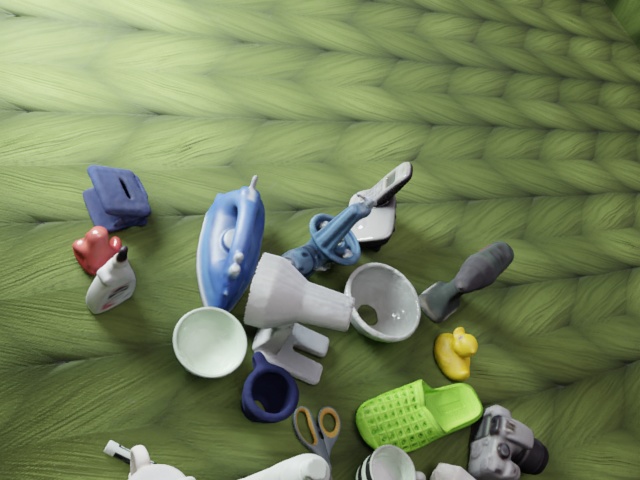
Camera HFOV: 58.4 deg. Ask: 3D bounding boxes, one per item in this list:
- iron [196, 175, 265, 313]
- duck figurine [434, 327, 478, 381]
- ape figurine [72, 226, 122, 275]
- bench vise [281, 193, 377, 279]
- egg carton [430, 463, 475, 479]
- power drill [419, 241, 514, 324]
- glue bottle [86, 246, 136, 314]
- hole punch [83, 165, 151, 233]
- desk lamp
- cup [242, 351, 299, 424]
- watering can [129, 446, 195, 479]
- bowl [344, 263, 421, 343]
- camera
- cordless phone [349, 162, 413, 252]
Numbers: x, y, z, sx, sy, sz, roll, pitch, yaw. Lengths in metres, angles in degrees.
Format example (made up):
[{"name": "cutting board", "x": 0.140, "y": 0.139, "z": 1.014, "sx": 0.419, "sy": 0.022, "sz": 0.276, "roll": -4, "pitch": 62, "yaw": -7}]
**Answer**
[{"name": "iron", "x": -0.151, "y": 0.010, "z": 1.034, "sx": 0.119, "sy": 0.141, "sz": 0.258, "roll": 16, "pitch": 54, "yaw": -18}, {"name": "duck figurine", "x": 0.285, "y": 0.228, "z": 1.160, "sx": 0.078, "sy": 0.086, "sz": 0.104, "roll": 3, "pitch": 59, "yaw": -26}, {"name": "ape figurine", "x": -0.368, "y": 0.010, "z": 0.950, "sx": 0.078, "sy": 0.092, "sz": 0.076, "roll": 13, "pitch": 55, "yaw": -20}, {"name": "bench vise", "x": 0.019, "y": 0.012, "z": 1.072, "sx": 0.121, "sy": 0.219, "sz": 0.208, "roll": 39, "pitch": 50, "yaw": 0}, {"name": "egg carton", "x": 0.247, "y": 0.467, "z": 0.995, "sx": 0.150, "sy": 0.069, "sz": 0.107, "roll": 40, "pitch": 50, "yaw": 1}, {"name": "power drill", "x": 0.297, "y": 0.088, "z": 1.177, "sx": 0.230, "sy": 0.208, "sz": 0.075, "roll": -30, "pitch": 77, "yaw": -38}, {"name": "glue bottle", "x": -0.319, "y": 0.056, "z": 0.894, "sx": 0.037, "sy": 0.173, "sz": 0.078, "roll": 48, "pitch": 51, "yaw": 8}, {"name": "hole punch", "x": -0.357, "y": -0.080, "z": 1.016, "sx": 0.101, "sy": 0.091, "sz": 0.108, "roll": -18, "pitch": 69, "yaw": -35}, {"name": "desk lamp", "x": -0.044, "y": 0.131, "z": 0.965, "sx": 0.203, "sy": 0.213, "sz": 0.118, "roll": 25, "pitch": 51, "yaw": -11}, {"name": "cup", "x": -0.097, "y": 0.250, "z": 0.937, "sx": 0.092, "sy": 0.094, "sz": 0.117, "roll": -9, "pitch": 65, "yaw": -32}, {"name": "watering can", "x": -0.210, "y": 0.354, "z": 0.744, "sx": 0.173, "sy": 0.193, "sz": 0.101, "roll": 47, "pitch": 51, "yaw": 7}, {"name": "bowl", "x": 0.112, "y": 0.134, "z": 1.136, "sx": 0.168, "sy": 0.074, "sz": 0.167, "roll": 14, "pitch": 54, "yaw": -20}, {"name": "camera", "x": 0.363, "y": 0.401, "z": 1.079, "sx": 0.137, "sy": 0.100, "sz": 0.143, "roll": 29, "pitch": 51, "yaw": -8}, {"name": "cordless phone", "x": 0.132, "y": -0.074, "z": 1.210, "sx": 0.094, "sy": 0.184, "sz": 0.147, "roll": 18, "pitch": 53, "yaw": -17}]
